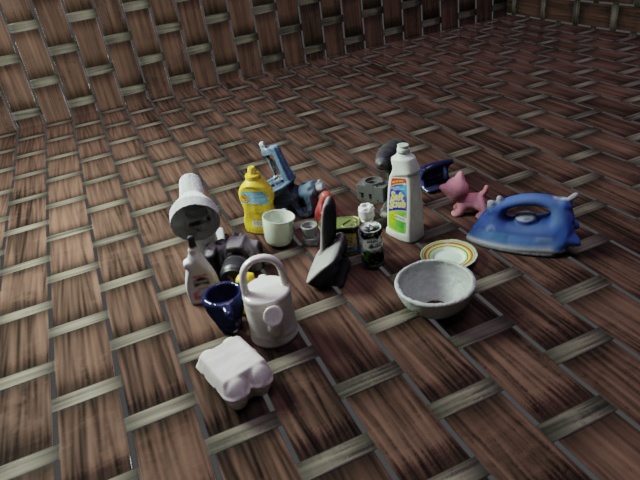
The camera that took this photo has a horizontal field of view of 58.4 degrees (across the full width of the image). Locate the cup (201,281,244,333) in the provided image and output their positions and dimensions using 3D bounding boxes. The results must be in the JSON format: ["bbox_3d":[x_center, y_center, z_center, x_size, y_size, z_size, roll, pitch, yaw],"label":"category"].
[{"bbox_3d":[-0.193,0.154,1.206,0.092,0.095,0.117,-16,32,-13],"label":"cup"}]

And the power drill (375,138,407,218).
[{"bbox_3d":[0.196,-0.168,1.540,0.075,0.209,0.230,3,33,18],"label":"power drill"}]

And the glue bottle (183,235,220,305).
[{"bbox_3d":[-0.276,0.065,1.298,0.078,0.173,0.037,-15,32,-12],"label":"glue bottle"}]

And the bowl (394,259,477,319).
[{"bbox_3d":[0.240,0.113,1.191,0.167,0.075,0.167,-6,31,4],"label":"bowl"}]

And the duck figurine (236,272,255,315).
[{"bbox_3d":[-0.156,0.110,1.280,0.105,0.086,0.077,-18,32,-15],"label":"duck figurine"}]

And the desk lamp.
[{"bbox_3d":[-0.311,-0.050,1.458,0.118,0.214,0.203,-13,31,-7],"label":"desk lamp"}]

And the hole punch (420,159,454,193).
[{"bbox_3d":[0.326,-0.200,1.677,0.109,0.091,0.100,-19,33,-18],"label":"hole punch"}]

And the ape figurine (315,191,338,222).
[{"bbox_3d":[0.020,-0.090,1.565,0.076,0.092,0.078,11,36,29],"label":"ape figurine"}]

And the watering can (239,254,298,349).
[{"bbox_3d":[-0.102,0.117,1.149,0.101,0.194,0.172,-26,35,-27],"label":"watering can"}]

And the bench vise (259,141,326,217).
[{"bbox_3d":[-0.089,-0.178,1.612,0.207,0.220,0.121,-6,31,3],"label":"bench vise"}]

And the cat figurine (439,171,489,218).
[{"bbox_3d":[0.382,-0.123,1.509,0.127,0.118,0.067,5,33,20],"label":"cat figurine"}]

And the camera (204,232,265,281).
[{"bbox_3d":[-0.215,0.052,1.375,0.143,0.101,0.137,-5,31,6],"label":"camera"}]

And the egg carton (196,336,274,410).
[{"bbox_3d":[-0.158,0.246,1.071,0.107,0.069,0.149,-27,36,-29],"label":"egg carton"}]

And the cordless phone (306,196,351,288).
[{"bbox_3d":[0.012,0.005,1.318,0.094,0.185,0.147,-2,31,11],"label":"cordless phone"}]

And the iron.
[{"bbox_3d":[0.475,-0.051,1.344,0.257,0.142,0.119,3,33,18],"label":"iron"}]
